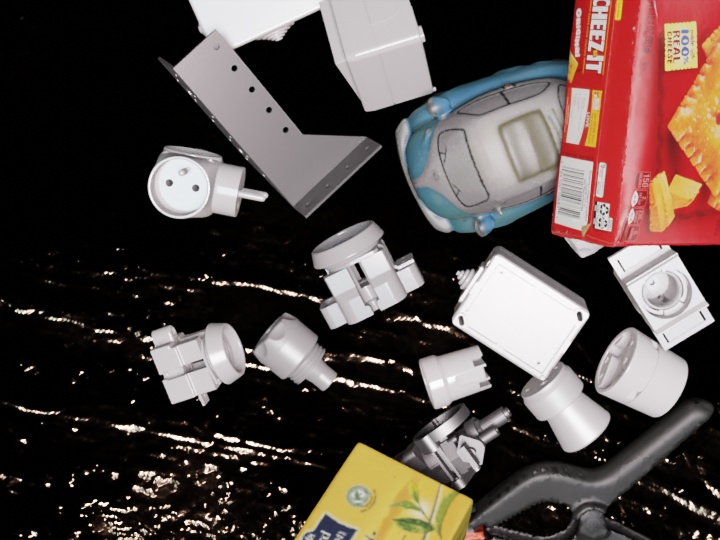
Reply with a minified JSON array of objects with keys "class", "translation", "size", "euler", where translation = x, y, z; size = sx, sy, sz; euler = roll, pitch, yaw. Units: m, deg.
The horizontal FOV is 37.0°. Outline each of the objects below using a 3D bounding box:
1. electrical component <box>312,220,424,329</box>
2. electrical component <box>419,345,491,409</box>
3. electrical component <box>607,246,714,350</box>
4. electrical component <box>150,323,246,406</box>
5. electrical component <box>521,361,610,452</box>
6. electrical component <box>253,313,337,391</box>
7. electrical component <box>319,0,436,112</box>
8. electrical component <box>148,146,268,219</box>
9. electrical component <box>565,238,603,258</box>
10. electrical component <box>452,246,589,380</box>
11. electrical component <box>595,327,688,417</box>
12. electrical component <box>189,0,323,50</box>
[{"class":"electrical component","translation":[0.000,0.000,0.795],"size":[0.078,0.058,0.057],"euler":[-26,102,6]},{"class":"electrical component","translation":[0.072,0.080,0.818],"size":[0.046,0.040,0.040],"euler":[-18,100,-2]},{"class":"electrical component","translation":[0.218,0.012,0.788],"size":[0.042,0.064,0.081],"euler":[-32,98,7]},{"class":"electrical component","translation":[-0.121,0.068,0.817],"size":[0.055,0.048,0.066],"euler":[-19,99,12]},{"class":"electrical component","translation":[0.156,0.103,0.816],"size":[0.045,0.045,0.055],"euler":[-40,97,8]},{"class":"electrical component","translation":[-0.046,0.066,0.816],"size":[0.062,0.043,0.043],"euler":[40,99,-7]},{"class":"electrical component","translation":[0.013,-0.155,0.750],"size":[0.061,0.096,0.061],"euler":[-16,70,5]},{"class":"electrical component","translation":[-0.106,-0.060,0.776],"size":[0.079,0.077,0.044],"euler":[11,100,-1]},{"class":"electrical component","translation":[0.177,-0.042,0.789],"size":[0.062,0.043,0.043],"euler":[-34,98,6]},{"class":"electrical component","translation":[0.113,0.026,0.798],"size":[0.096,0.061,0.061],"euler":[33,102,2]},{"class":"electrical component","translation":[0.212,0.078,0.806],"size":[0.047,0.055,0.055],"euler":[28,100,-8]},{"class":"electrical component","translation":[-0.078,-0.209,0.761],"size":[0.100,0.048,0.099],"euler":[-23,99,6]}]
